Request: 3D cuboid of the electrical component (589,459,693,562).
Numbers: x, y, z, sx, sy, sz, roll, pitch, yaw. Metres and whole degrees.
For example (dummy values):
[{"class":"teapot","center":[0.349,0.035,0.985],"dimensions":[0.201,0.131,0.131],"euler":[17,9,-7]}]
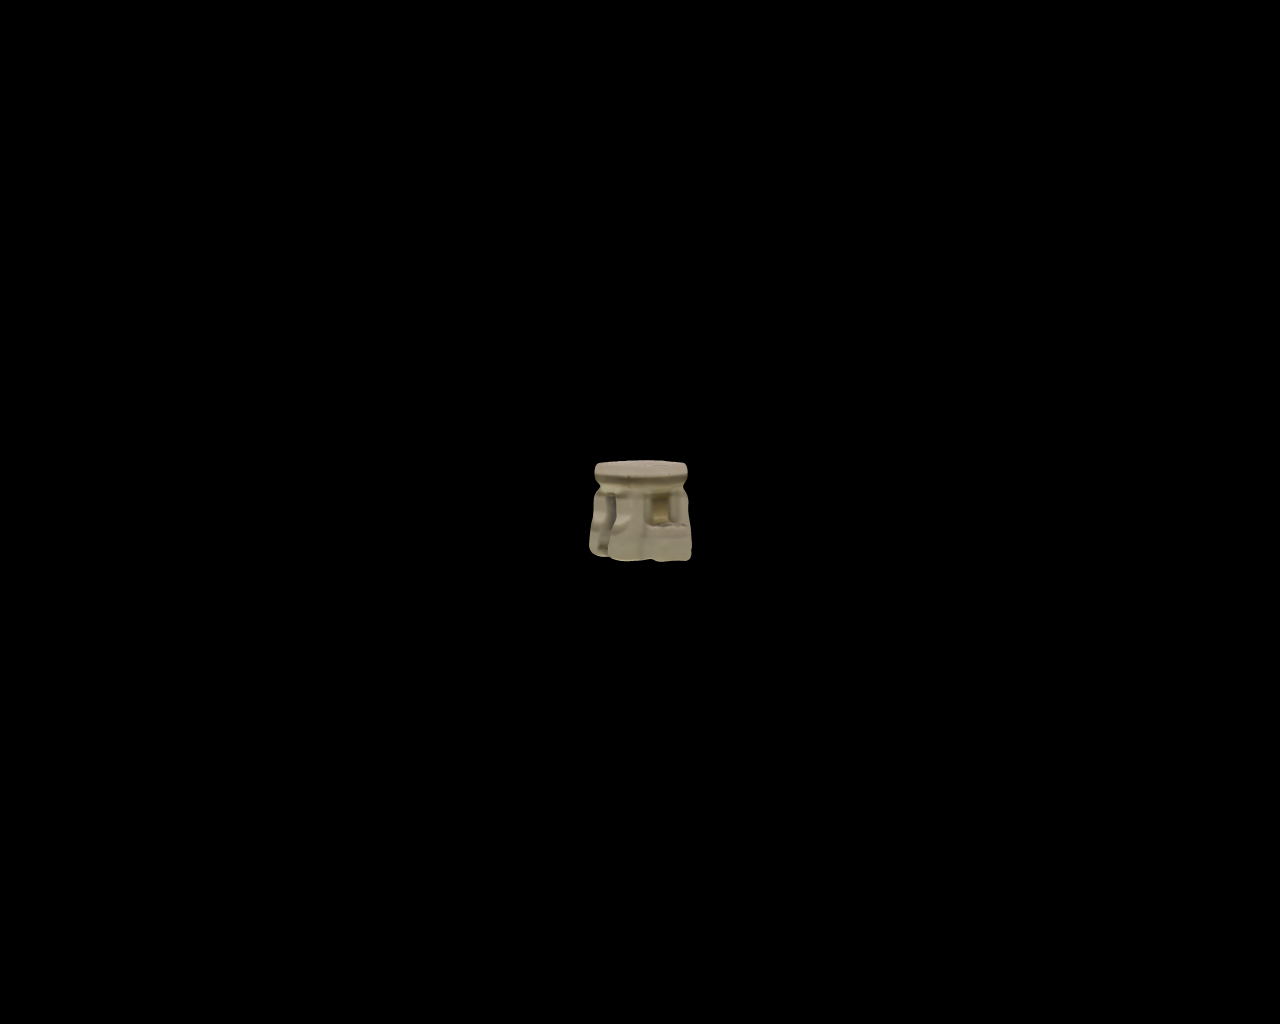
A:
[{"class":"electrical component","center":[0.001,-0.003,0.650],"dimensions":[0.058,0.057,0.078],"euler":[-3,6,-32]}]
